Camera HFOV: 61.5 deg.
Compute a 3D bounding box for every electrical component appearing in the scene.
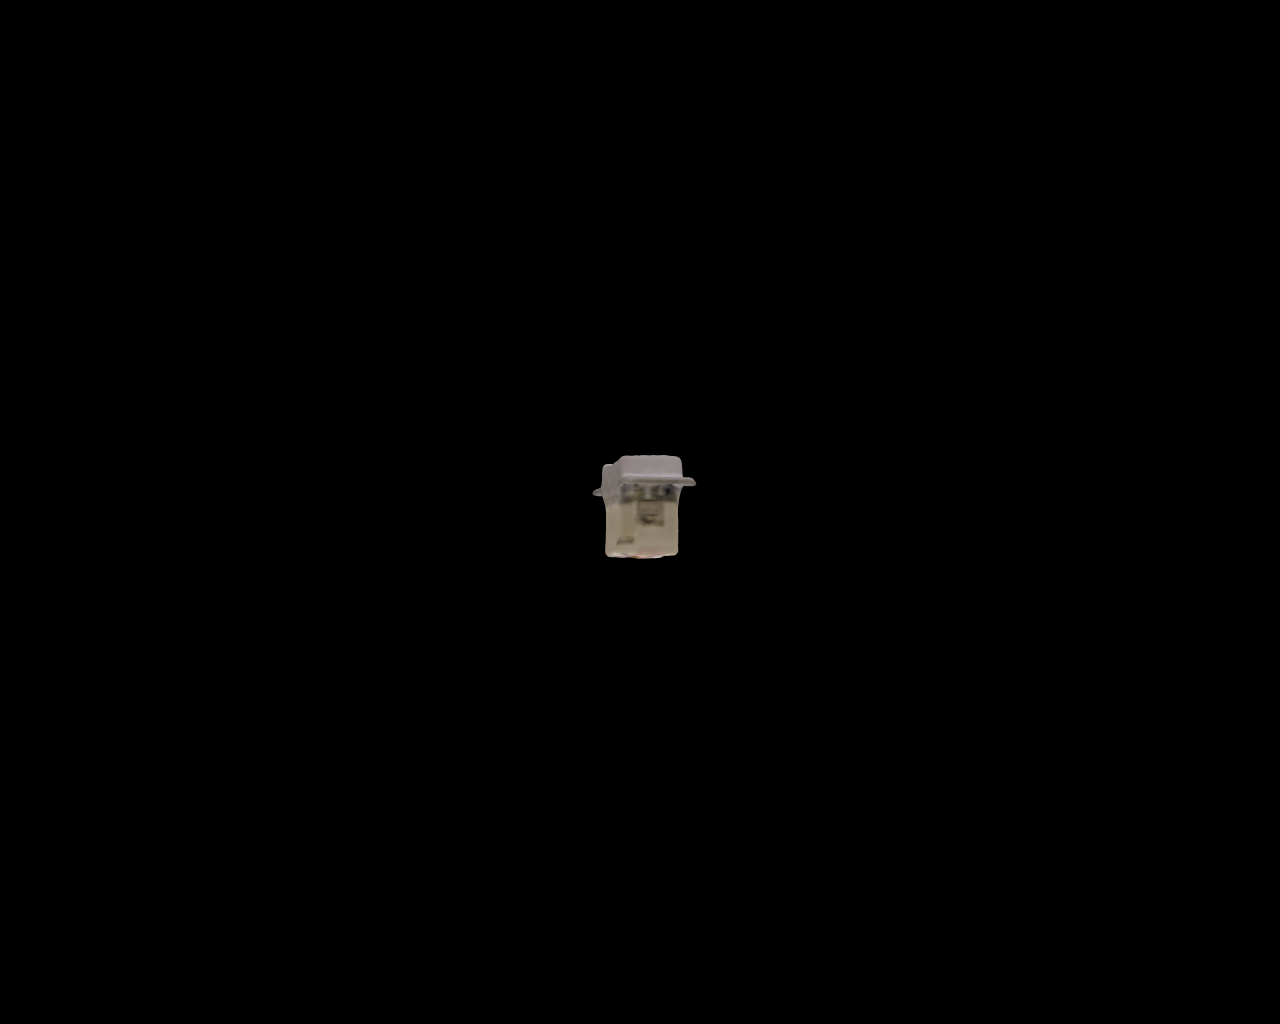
[{"bbox_3d":[0.001,-0.003,0.650,0.042,0.063,0.081,1,-5,-15],"label":"electrical component"}]
